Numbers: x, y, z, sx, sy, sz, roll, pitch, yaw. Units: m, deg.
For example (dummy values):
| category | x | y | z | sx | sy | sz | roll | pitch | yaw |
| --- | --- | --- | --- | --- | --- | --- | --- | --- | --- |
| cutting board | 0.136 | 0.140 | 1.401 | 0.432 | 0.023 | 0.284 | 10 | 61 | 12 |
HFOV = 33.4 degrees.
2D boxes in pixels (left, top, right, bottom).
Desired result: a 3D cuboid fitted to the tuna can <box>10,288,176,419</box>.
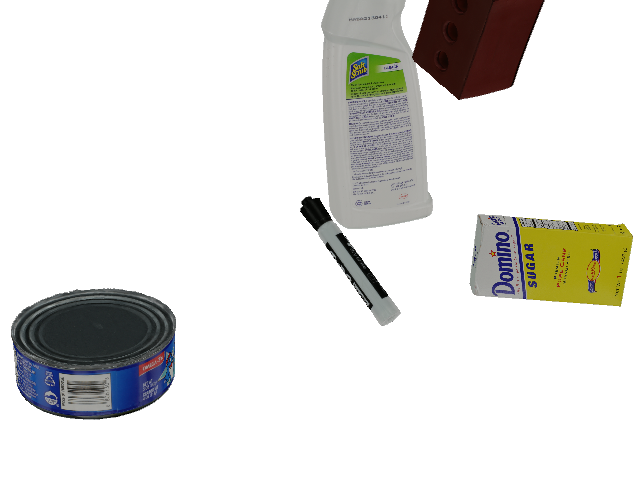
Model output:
| category | x | y | z | sx | sy | sz | roll | pitch | yaw |
| --- | --- | --- | --- | --- | --- | --- | --- | --- | --- |
| tuna can | -0.120 | 0.059 | 0.570 | 0.086 | 0.034 | 0.086 | 2 | 24 | -1 |

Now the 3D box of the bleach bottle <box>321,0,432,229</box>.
| category | x | y | z | sx | sy | sz | roll | pitch | yaw |
| --- | --- | --- | --- | --- | --- | --- | --- | --- | --- |
| bleach bottle | 0.053 | -0.137 | 0.983 | 0.102 | 0.251 | 0.068 | -10 | 30 | -14 |

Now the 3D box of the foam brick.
| category | x | y | z | sx | sy | sz | roll | pitch | yaw |
| --- | --- | --- | --- | --- | --- | --- | --- | --- | --- |
| foam brick | 0.102 | -0.139 | 0.689 | 0.051 | 0.078 | 0.053 | -20 | 52 | -32 |

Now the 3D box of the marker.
| category | x | y | z | sx | sy | sz | roll | pitch | yaw |
| --- | --- | --- | --- | --- | --- | --- | --- | --- | --- |
| marker | 0.021 | 0.014 | 0.841 | 0.020 | 0.121 | 0.020 | -31 | -18 | -12 |

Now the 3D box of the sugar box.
| category | x | y | z | sx | sy | sz | roll | pitch | yaw |
| --- | --- | --- | --- | --- | --- | --- | --- | --- | --- |
| sugar box | 0.269 | 0.024 | 1.256 | 0.176 | 0.093 | 0.048 | 3 | 21 | -1 |
